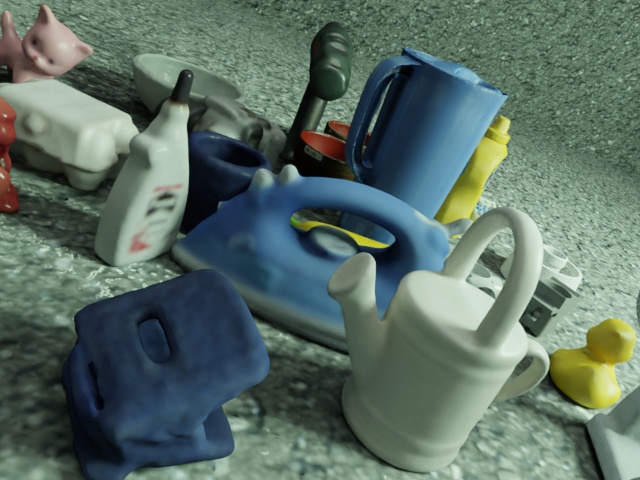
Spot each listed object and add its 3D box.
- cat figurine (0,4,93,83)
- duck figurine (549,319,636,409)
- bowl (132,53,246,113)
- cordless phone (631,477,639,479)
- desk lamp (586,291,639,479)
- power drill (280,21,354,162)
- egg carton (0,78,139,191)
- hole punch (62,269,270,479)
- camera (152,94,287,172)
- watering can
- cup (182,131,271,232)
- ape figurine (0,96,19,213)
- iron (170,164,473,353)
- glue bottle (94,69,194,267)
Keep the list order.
[{"bbox_3d":[-0.350,-0.237,0.709,0.127,0.117,0.067,30,25,13],"label":"cat figurine"},{"bbox_3d":[0.299,0.124,0.612,0.077,0.086,0.105,37,27,26],"label":"duck figurine"},{"bbox_3d":[-0.198,-0.207,0.843,0.167,0.074,0.167,20,24,-9],"label":"bowl"},{"bbox_3d":[0.237,0.181,0.318,0.094,0.185,0.147,2,32,-40],"label":"cordless phone"},{"bbox_3d":[0.339,0.122,0.497,0.118,0.213,0.203,25,24,2],"label":"desk lamp"},{"bbox_3d":[-0.007,-0.233,0.909,0.076,0.208,0.229,18,25,-13],"label":"power drill"},{"bbox_3d":[-0.267,-0.112,0.592,0.150,0.069,0.107,25,24,2],"label":"egg carton"},{"bbox_3d":[-0.095,0.074,0.343,0.101,0.091,0.108,5,30,-36],"label":"hole punch"},{"bbox_3d":[-0.132,-0.139,0.733,0.136,0.101,0.143,33,25,19],"label":"camera"},{"bbox_3d":[0.090,0.063,0.411,0.173,0.194,0.100,8,28,-31],"label":"watering can"},{"bbox_3d":[-0.096,-0.044,0.579,0.117,0.095,0.092,35,26,23],"label":"cup"},{"bbox_3d":[-0.282,-0.079,0.482,0.076,0.092,0.077,18,25,-13],"label":"ape figurine"},{"bbox_3d":[0.005,0.002,0.522,0.258,0.141,0.118,20,24,-9],"label":"iron"},{"bbox_3d":[-0.136,-0.061,0.481,0.037,0.173,0.078,31,25,16],"label":"glue bottle"}]
